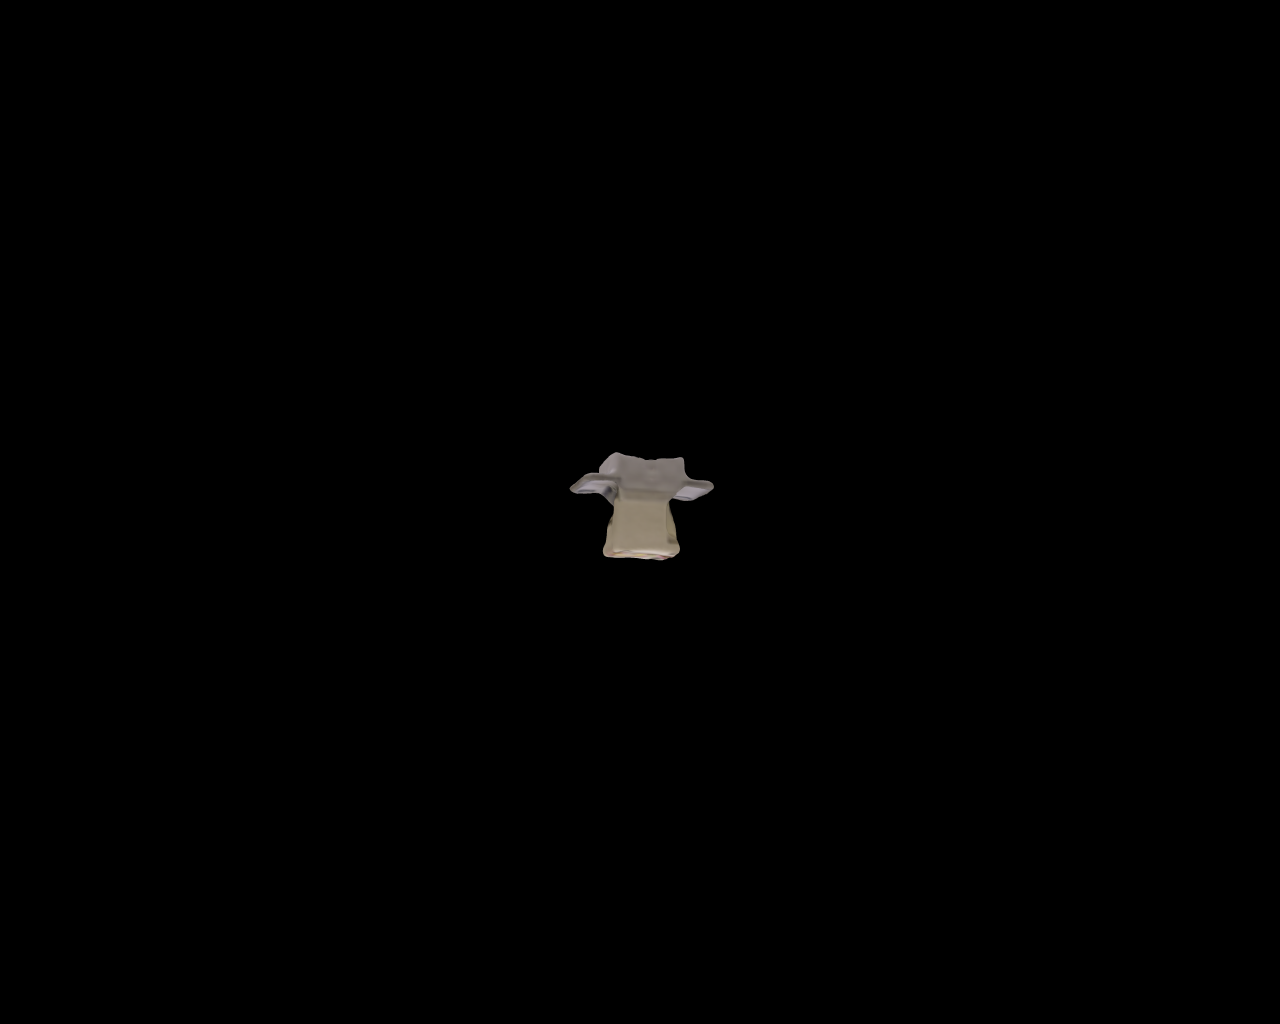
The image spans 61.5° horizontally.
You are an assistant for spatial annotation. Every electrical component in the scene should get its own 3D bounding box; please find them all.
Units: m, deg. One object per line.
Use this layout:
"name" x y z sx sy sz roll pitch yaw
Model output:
"electrical component" 0.001 -0.003 0.650 0.081 0.064 0.042 3 -11 -16
